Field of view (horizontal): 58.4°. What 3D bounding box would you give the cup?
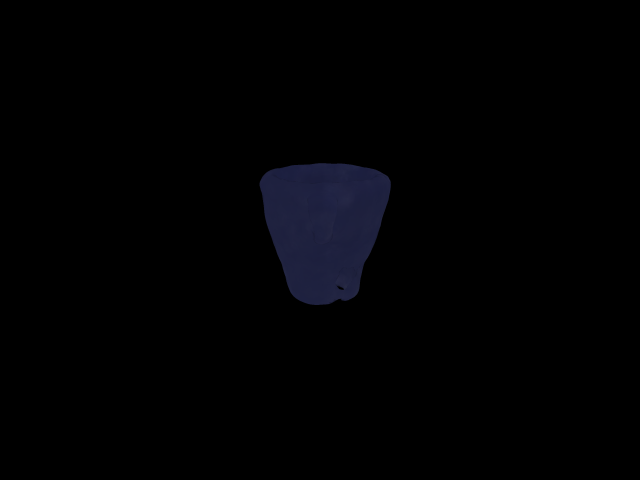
[{"bbox_3d":[0.004,0.001,0.400,0.091,0.095,0.117,0,17,0],"label":"cup"}]
